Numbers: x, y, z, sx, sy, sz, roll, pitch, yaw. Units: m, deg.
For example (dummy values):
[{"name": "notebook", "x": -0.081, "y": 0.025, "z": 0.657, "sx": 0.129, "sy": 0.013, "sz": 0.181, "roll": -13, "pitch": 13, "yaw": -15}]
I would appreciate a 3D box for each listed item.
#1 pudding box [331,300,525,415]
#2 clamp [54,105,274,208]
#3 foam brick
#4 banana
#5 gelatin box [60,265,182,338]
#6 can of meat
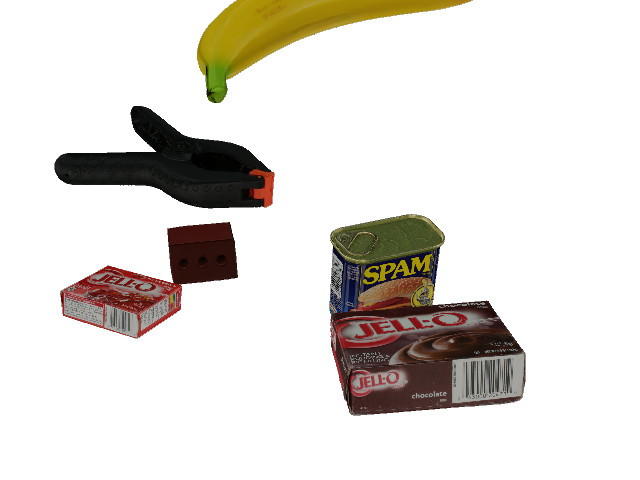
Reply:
[{"name": "pudding box", "x": 0.067, "y": 0.074, "z": 0.693, "sx": 0.113, "sy": 0.039, "sz": 0.090, "roll": -2, "pitch": 19, "yaw": -6}, {"name": "clamp", "x": -0.121, "y": -0.058, "z": 0.846, "sx": 0.172, "sy": 0.039, "sz": 0.120, "roll": 20, "pitch": 42, "yaw": 28}, {"name": "foam brick", "x": -0.140, "y": 0.015, "z": 1.257, "sx": 0.078, "sy": 0.053, "sz": 0.051, "roll": -7, "pitch": 27, "yaw": -7}, {"name": "banana", "x": 0.002, "y": -0.131, "z": 0.621, "sx": 0.197, "sy": 0.070, "sz": 0.037, "roll": -28, "pitch": -28, "yaw": -24}, {"name": "gelatin box", "x": -0.187, "y": 0.056, "z": 1.004, "sx": 0.089, "sy": 0.030, "sz": 0.073, "roll": 14, "pitch": 24, "yaw": 23}, {"name": "can of meat", "x": 0.058, "y": 0.031, "z": 0.978, "sx": 0.102, "sy": 0.084, "sz": 0.057, "roll": -11, "pitch": 35, "yaw": -21}]
